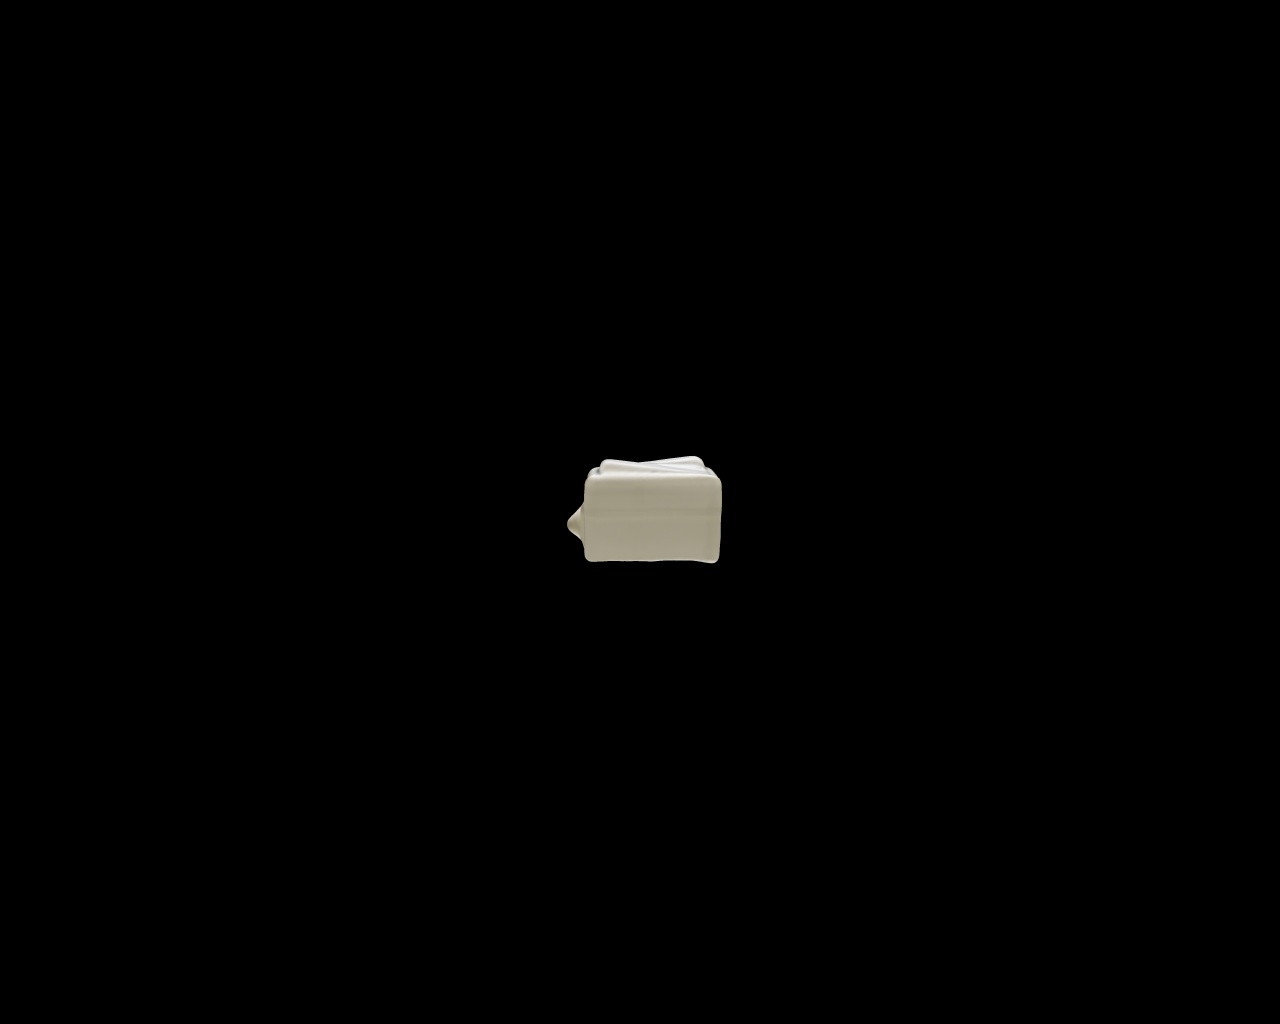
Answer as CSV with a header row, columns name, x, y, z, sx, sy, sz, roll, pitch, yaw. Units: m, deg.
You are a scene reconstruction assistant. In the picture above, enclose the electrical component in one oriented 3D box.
name,x,y,z,sx,sy,sz,roll,pitch,yaw
electrical component,0.001,-0.003,0.650,0.096,0.061,0.062,0,8,0
